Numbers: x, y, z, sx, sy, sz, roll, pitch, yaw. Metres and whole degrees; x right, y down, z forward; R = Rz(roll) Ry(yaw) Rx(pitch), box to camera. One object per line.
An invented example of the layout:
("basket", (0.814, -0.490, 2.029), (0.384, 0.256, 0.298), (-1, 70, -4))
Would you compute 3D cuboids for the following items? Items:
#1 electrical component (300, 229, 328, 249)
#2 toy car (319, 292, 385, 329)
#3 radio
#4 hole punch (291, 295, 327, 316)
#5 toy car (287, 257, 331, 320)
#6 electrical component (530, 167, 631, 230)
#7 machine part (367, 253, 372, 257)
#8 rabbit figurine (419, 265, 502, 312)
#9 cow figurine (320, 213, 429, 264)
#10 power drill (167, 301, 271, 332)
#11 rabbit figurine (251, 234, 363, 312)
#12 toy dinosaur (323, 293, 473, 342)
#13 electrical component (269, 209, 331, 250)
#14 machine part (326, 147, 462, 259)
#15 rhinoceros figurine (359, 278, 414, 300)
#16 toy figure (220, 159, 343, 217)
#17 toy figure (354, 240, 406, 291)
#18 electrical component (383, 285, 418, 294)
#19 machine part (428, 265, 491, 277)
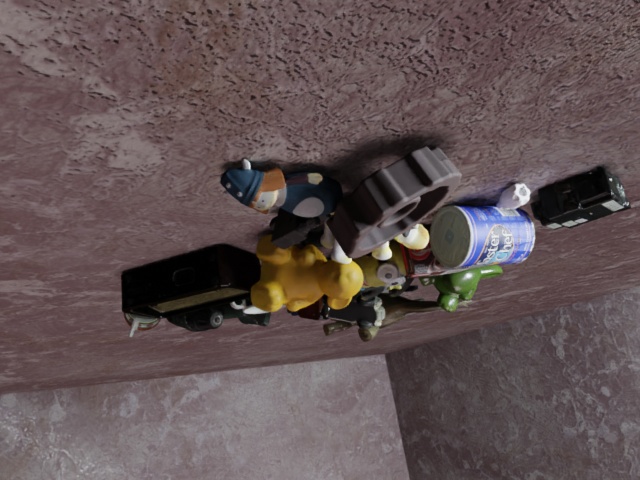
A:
("electrical component", (-0.002, -0.003, 0.906), (0.063, 0.021, 0.094), (-7, 165, -5))
("toy car", (0.055, 0.153, 1.249), (0.202, 0.073, 0.056), (7, -157, 22))
("radio", (-0.228, 0.079, 0.952), (0.230, 0.073, 0.131), (-16, 162, 16))
("hole punch", (-0.010, 0.116, 1.175), (0.142, 0.092, 0.115), (-17, 165, 9))
("toy car", (-0.020, 0.087, 1.027), (0.089, 0.053, 0.201), (6, 140, 6))
("electrical component", (0.427, -0.063, 0.892), (0.134, 0.058, 0.115), (-23, 157, 36))
("machine part", (0.103, -0.009, 0.921), (0.084, 0.039, 0.138), (-18, 161, -3))
("rabbit figurine", (0.302, 0.080, 1.136), (0.159, 0.121, 0.170), (-29, 176, 3))
("cow figurine", (0.090, -0.024, 0.807), (0.167, 0.068, 0.098), (-6, 127, -16))
("power drill", (-0.204, 0.155, 1.128), (0.207, 0.086, 0.232), (-6, -178, -44))
("rabbit figurine", (-0.004, 0.067, 0.864), (0.173, 0.122, 0.162), (-3, 160, 34))
("toy dinosaur", (0.154, 0.176, 1.370), (0.198, 0.105, 0.472), (-17, -173, -39))
("electrical component", (-0.028, -0.025, 0.752), (0.045, 0.078, 0.102), (33, 134, -31))
("machine part", (0.092, -0.047, 0.681), (0.179, 0.056, 0.179), (-30, 166, -8))
("rhinoceros figurine", (0.122, 0.083, 1.160), (0.190, 0.073, 0.112), (0, 161, -30))
("toy figure", (-0.045, -0.060, 0.650), (0.154, 0.064, 0.058), (2, -156, -34))
("toy figure", (0.086, 0.052, 1.034), (0.180, 0.089, 0.082), (-11, 162, 33))
("electrical component", (0.179, 0.100, 1.288), (0.119, 0.048, 0.075), (-1, 161, -27))
("machine part", (0.283, 0.019, 1.043), (0.243, 0.079, 0.079), (-11, 163, 1))
